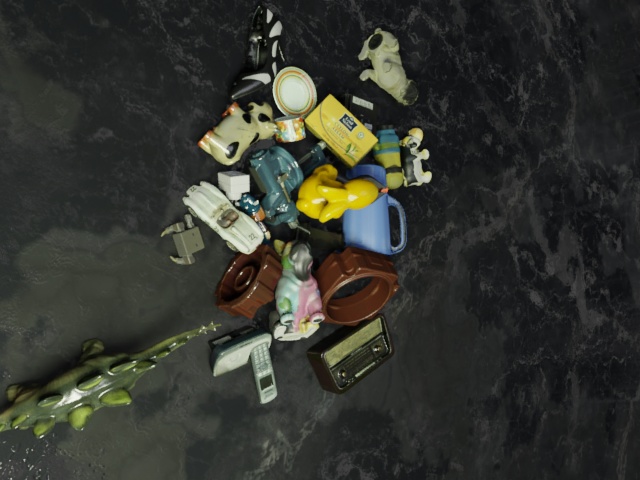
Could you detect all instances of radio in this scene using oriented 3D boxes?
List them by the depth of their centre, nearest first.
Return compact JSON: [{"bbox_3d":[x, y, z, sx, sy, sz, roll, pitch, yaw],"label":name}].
[{"bbox_3d":[0.086,0.294,1.409,0.229,0.073,0.131,-27,103,-32],"label":"radio"}]

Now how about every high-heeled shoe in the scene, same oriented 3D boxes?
[{"bbox_3d":[-0.159,-0.440,1.254,0.249,0.086,0.145,-54,129,-38],"label":"high-heeled shoe"}]

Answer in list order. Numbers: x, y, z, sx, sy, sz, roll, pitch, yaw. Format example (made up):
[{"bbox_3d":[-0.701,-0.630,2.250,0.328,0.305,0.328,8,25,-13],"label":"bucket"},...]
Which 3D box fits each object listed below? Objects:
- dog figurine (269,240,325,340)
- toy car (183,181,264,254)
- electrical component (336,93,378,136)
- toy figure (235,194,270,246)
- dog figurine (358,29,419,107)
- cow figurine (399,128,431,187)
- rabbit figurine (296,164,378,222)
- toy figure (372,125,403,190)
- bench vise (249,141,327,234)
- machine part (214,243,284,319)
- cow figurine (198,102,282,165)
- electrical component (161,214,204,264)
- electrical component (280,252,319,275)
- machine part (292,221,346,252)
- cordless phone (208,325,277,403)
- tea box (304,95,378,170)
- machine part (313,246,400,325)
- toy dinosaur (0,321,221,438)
[{"bbox_3d":[-0.062,0.105,1.250,0.108,0.191,0.219,2,60,-18],"label":"dog figurine"},{"bbox_3d":[-0.214,-0.050,1.187,0.202,0.056,0.073,41,68,4],"label":"toy car"},{"bbox_3d":[0.094,-0.315,1.449,0.115,0.058,0.134,12,81,-32],"label":"electrical component"},{"bbox_3d":[-0.154,-0.040,1.246,0.064,0.058,0.154,-12,116,-7],"label":"toy figure"},{"bbox_3d":[0.210,-0.487,1.525,0.190,0.121,0.172,18,81,-48],"label":"dog figurine"},{"bbox_3d":[0.262,-0.240,1.560,0.098,0.068,0.167,-10,93,-29],"label":"cow figurine"},{"bbox_3d":[0.040,-0.105,1.201,0.162,0.173,0.121,-26,113,-58],"label":"rabbit figurine"},{"bbox_3d":[0.186,-0.230,1.489,0.082,0.089,0.180,-4,96,3],"label":"toy figure"},{"bbox_3d":[-0.062,-0.149,1.299,0.240,0.129,0.223,-42,114,-24],"label":"bench vise"},{"bbox_3d":[-0.157,0.090,1.190,0.056,0.179,0.179,39,67,-31],"label":"machine part"},{"bbox_3d":[-0.175,-0.250,1.243,0.127,0.085,0.195,45,62,-18],"label":"cow figurine"},{"bbox_3d":[-0.298,0.003,1.172,0.078,0.045,0.102,-43,118,-59],"label":"electrical component"},{"bbox_3d":[-0.043,0.067,1.344,0.119,0.048,0.074,1,89,-33],"label":"electrical component"},{"bbox_3d":[-0.003,-0.004,1.356,0.139,0.039,0.084,12,70,-7],"label":"machine part"},{"bbox_3d":[-0.171,0.299,1.226,0.146,0.089,0.184,-19,103,-34],"label":"cordless phone"},{"bbox_3d":[0.052,-0.270,1.358,0.169,0.068,0.098,43,89,2],"label":"tea box"},{"bbox_3d":[0.081,0.120,1.337,0.201,0.201,0.087,14,37,-36],"label":"machine part"},{"bbox_3d":[-0.409,0.260,0.989,0.471,0.199,0.105,-31,109,-30],"label":"toy dinosaur"}]
